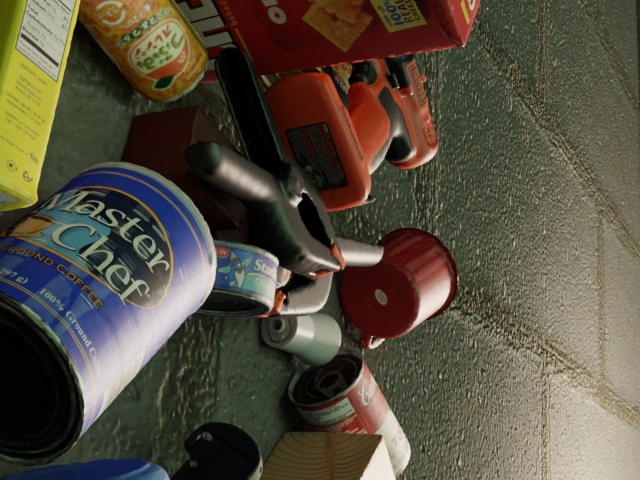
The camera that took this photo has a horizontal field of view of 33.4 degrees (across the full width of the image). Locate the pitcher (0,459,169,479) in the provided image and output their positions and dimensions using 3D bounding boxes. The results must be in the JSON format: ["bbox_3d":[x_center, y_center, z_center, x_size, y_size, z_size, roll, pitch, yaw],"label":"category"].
[{"bbox_3d":[-0.120,0.238,0.517,0.149,0.145,0.243,160,-77,-76],"label":"pitcher"}]

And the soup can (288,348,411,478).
[{"bbox_3d":[0.025,0.149,0.883,0.102,0.069,0.068,61,34,-26],"label":"soup can"}]

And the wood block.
[{"bbox_3d":[0.021,0.263,0.847,0.090,0.090,0.206,-51,131,-54],"label":"wood block"}]

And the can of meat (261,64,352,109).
[{"bbox_3d":[0.002,-0.149,0.899,0.102,0.058,0.084,50,49,-45],"label":"can of meat"}]

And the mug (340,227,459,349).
[{"bbox_3d":[0.066,0.052,0.996,0.081,0.093,0.117,-27,146,-57],"label":"mug"}]

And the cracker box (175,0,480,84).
[{"bbox_3d":[-0.022,-0.192,0.687,0.164,0.214,0.072,63,35,-38],"label":"cracker box"}]

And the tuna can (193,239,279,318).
[{"bbox_3d":[-0.071,0.026,0.698,0.086,0.086,0.034,33,58,-59],"label":"tuna can"}]

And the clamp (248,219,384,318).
[{"bbox_3d":[-0.005,0.001,0.820,0.164,0.036,0.209,63,31,-30],"label":"clamp"}]

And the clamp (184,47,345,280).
[{"bbox_3d":[-0.033,-0.045,0.720,0.171,0.039,0.120,54,35,-43],"label":"clamp"}]

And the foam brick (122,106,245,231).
[{"bbox_3d":[-0.088,-0.045,0.713,0.078,0.051,0.053,47,45,-52],"label":"foam brick"}]

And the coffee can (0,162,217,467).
[{"bbox_3d":[-0.130,0.033,0.553,0.140,0.103,0.103,-52,131,-55],"label":"coffee can"}]

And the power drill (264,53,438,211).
[{"bbox_3d":[0.026,-0.118,0.817,0.187,0.057,0.184,-47,120,-53],"label":"power drill"}]

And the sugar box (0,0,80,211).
[{"bbox_3d":[-0.166,-0.098,0.511,0.048,0.093,0.176,38,51,-57],"label":"sugar box"}]

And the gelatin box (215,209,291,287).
[{"bbox_3d":[-0.048,0.007,0.814,0.073,0.030,0.089,-20,104,-64],"label":"gelatin box"}]
